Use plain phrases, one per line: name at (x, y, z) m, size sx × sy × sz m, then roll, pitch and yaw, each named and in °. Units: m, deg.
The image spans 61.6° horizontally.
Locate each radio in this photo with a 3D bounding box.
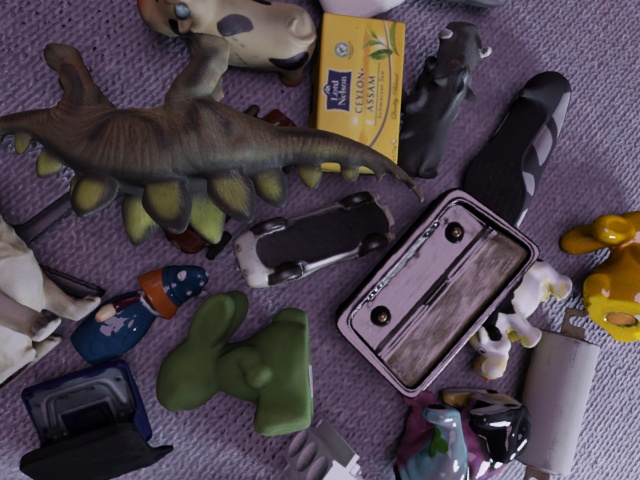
radio at (0.130, 0.057, 0.635) m, size 0.131 × 0.073 × 0.229 m, roll 42°, pitch 85°, yaw 5°

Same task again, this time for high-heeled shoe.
high-heeled shoe at (0.268, -0.099, 0.716) m, size 0.145 × 0.086 × 0.248 m, roll -10°, pitch 117°, yaw -50°

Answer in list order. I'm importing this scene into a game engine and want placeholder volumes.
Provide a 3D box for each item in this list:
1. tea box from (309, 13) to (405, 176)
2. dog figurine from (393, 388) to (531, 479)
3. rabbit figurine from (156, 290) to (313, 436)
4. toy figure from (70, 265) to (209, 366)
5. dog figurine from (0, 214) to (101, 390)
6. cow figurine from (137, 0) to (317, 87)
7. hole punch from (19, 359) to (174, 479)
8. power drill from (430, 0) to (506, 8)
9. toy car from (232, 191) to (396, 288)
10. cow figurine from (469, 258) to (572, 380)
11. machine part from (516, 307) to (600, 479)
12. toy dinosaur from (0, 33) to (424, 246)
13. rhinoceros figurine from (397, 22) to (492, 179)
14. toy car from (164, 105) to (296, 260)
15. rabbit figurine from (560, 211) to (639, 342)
tea box at (0.040, -0.163, 0.622) m, size 0.098 × 0.068 × 0.169 m, roll 2°, pitch 92°, yaw -11°
dog figurine at (0.153, 0.293, 0.641) m, size 0.191 × 0.108 × 0.219 m, roll 5°, pitch 91°, yaw -16°
rabbit figurine at (-0.096, 0.135, 0.581) m, size 0.170 × 0.121 × 0.159 m, roll -4°, pitch 85°, yaw 1°
toy figure at (-0.192, 0.072, 0.583) m, size 0.154 × 0.064 × 0.058 m, roll -37°, pitch 83°, yaw -11°
dog figurine at (-0.338, 0.044, 0.508) m, size 0.172 × 0.121 × 0.190 m, roll -44°, pitch 92°, yaw -2°
cow figurine at (-0.098, -0.235, 0.584) m, size 0.195 × 0.127 × 0.085 m, roll 9°, pitch 83°, yaw -16°
hole punch at (-0.238, 0.196, 0.558) m, size 0.142 × 0.115 × 0.092 m, roll -17°, pitch 51°, yaw -16°
power drill at (0.143, -0.403, 0.646) m, size 0.232 × 0.086 × 0.207 m, roll 7°, pitch 122°, yaw -6°
toy car at (-0.001, -0.002, 0.628) m, size 0.202 × 0.056 × 0.073 m, roll -18°, pitch 83°, yaw -23°
cow figurine at (0.233, 0.090, 0.683) m, size 0.098 × 0.068 × 0.167 m, roll 40°, pitch 76°, yaw -4°
machine part at (0.300, 0.205, 0.692) m, size 0.079 × 0.079 × 0.243 m, roll 17°, pitch 84°, yaw -13°
toy dinosaur at (-0.133, -0.096, 0.550) m, size 0.472 × 0.105 × 0.198 m, roll -2°, pitch 80°, yaw 1°
rhinoceros figurine at (0.137, -0.167, 0.648) m, size 0.073 × 0.112 × 0.190 m, roll 21°, pitch 91°, yaw -10°
toy car at (-0.099, -0.069, 0.617) m, size 0.089 × 0.053 × 0.202 m, roll 42°, pitch 81°, yaw -6°
rabbit figurine at (0.409, 0.030, 0.722) m, size 0.162 × 0.122 × 0.173 m, roll 30°, pitch 67°, yaw -2°
